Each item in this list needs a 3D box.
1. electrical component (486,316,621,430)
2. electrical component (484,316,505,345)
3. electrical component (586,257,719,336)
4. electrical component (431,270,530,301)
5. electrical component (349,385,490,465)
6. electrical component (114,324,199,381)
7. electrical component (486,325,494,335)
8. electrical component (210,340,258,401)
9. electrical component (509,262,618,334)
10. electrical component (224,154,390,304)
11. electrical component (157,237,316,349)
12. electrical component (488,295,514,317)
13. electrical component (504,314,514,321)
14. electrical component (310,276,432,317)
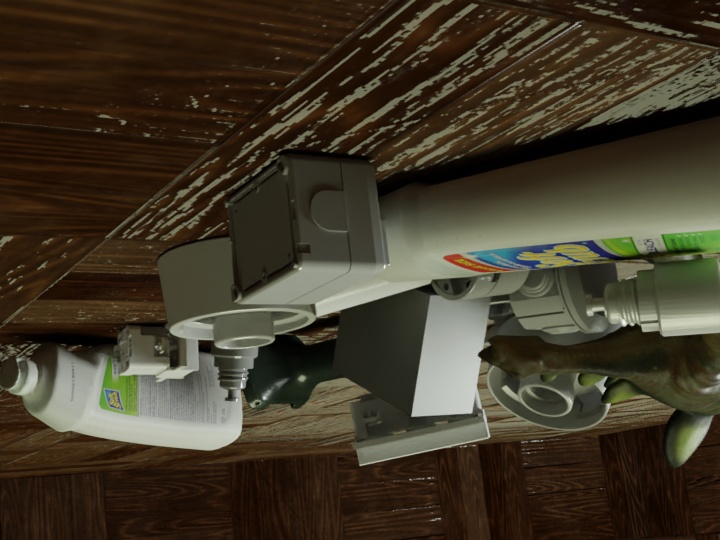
[{"bbox_3d":[0.145,0.071,0.791,0.099,0.064,0.099,16,144,12],"label":"electrical component"},{"bbox_3d":[0.170,0.045,0.947,0.121,0.063,0.079,6,162,-42],"label":"electrical component"},{"bbox_3d":[0.162,0.016,0.581,0.078,0.040,0.040,-6,168,18],"label":"electrical component"},{"bbox_3d":[0.077,-0.008,0.698,0.047,0.055,0.055,-2,167,-35],"label":"electrical component"},{"bbox_3d":[0.055,0.139,1.009,0.121,0.063,0.079,-13,171,6],"label":"electrical component"},{"bbox_3d":[-0.179,0.071,0.942,0.064,0.042,0.081,2,164,-27],"label":"electrical component"},{"bbox_3d":[0.172,0.078,1.126,0.066,0.047,0.076,-5,167,-4],"label":"electrical component"},{"bbox_3d":[-0.107,0.072,0.915,0.040,0.078,0.040,3,178,0],"label":"electrical component"},{"bbox_3d":[0.138,0.004,0.726,0.051,0.080,0.080,-10,167,36],"label":"electrical component"},{"bbox_3d":[-0.031,-0.018,0.584,0.061,0.061,0.096,1,165,-30],"label":"electrical component"},{"bbox_3d":[-0.080,0.020,0.726,0.108,0.060,0.108,-6,167,-1],"label":"electrical component"},{"bbox_3d":[0.097,0.006,0.780,0.055,0.047,0.055,-6,167,-1],"label":"electrical component"},{"bbox_3d":[0.151,0.028,0.833,0.051,0.080,0.080,-24,159,40],"label":"electrical component"},{"bbox_3d":[0.000,0.000,0.699,0.077,0.043,0.079,-16,178,-9],"label":"electrical component"}]
